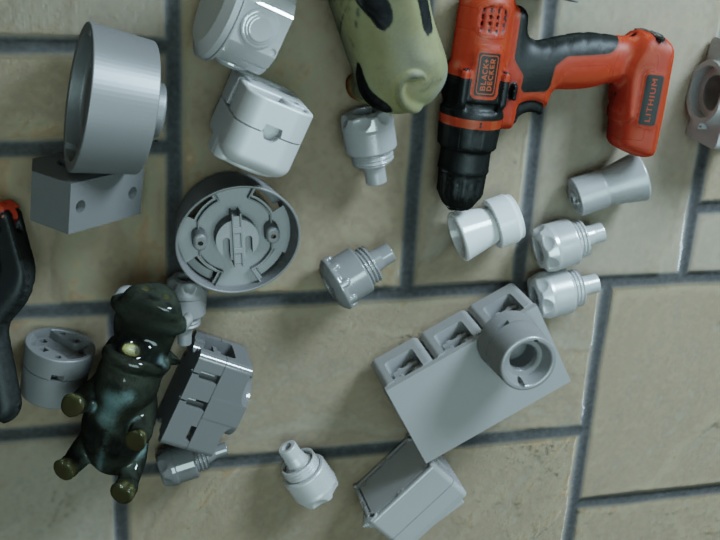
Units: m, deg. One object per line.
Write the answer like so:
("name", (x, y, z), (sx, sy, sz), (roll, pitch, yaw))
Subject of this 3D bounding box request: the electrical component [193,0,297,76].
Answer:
("electrical component", (-0.086, -0.186, 0.790), (0.051, 0.080, 0.080), (19, 106, -28))

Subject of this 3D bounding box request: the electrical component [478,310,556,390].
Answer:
("electrical component", (0.133, 0.068, 0.903), (0.055, 0.047, 0.055), (-6, 113, -13))

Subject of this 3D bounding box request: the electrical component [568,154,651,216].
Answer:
("electrical component", (0.216, -0.072, 0.943), (0.065, 0.044, 0.044), (-18, 116, -2))

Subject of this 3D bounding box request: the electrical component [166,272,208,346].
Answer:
("electrical component", (-0.144, 0.034, 0.889), (0.035, 0.035, 0.061), (-1, 114, -15))

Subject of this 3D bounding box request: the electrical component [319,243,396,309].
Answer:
("electrical component", (0.000, 0.000, 0.911), (0.062, 0.048, 0.048), (-31, 117, -9))

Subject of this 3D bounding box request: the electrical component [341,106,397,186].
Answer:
("electrical component", (0.009, -0.100, 0.872), (0.043, 0.043, 0.062), (-14, 116, -10))

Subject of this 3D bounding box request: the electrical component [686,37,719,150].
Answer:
("electrical component", (0.323, -0.152, 0.934), (0.056, 0.050, 0.089), (3, 111, -17))

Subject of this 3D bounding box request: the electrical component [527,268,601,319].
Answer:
("electrical component", (0.186, 0.018, 0.970), (0.062, 0.043, 0.043), (-13, 115, -11))

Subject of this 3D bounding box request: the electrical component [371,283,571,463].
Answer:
("electrical component", (0.098, 0.090, 0.965), (0.150, 0.061, 0.089), (-29, 117, -2))

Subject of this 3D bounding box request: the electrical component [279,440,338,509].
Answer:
("electrical component", (-0.051, 0.181, 0.972), (0.043, 0.043, 0.062), (-32, 115, -1))

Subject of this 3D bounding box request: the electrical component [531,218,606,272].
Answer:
("electrical component", (0.186, -0.025, 0.952), (0.062, 0.043, 0.043), (-17, 115, -9))

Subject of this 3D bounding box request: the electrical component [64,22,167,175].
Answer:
("electrical component", (-0.174, -0.120, 0.779), (0.060, 0.108, 0.108), (6, 110, -24))

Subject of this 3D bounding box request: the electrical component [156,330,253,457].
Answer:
("electrical component", (-0.129, 0.106, 0.914), (0.056, 0.050, 0.089), (21, 105, -22))

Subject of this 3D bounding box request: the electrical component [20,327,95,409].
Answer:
("electrical component", (-0.246, 0.080, 0.869), (0.055, 0.055, 0.047), (9, 113, -19))

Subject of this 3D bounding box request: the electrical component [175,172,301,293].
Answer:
("electrical component", (-0.100, -0.029, 0.858), (0.099, 0.064, 0.099), (-6, 113, -14))

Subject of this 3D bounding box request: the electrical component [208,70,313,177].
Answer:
("electrical component", (-0.078, -0.109, 0.814), (0.054, 0.095, 0.059), (20, 105, -22))

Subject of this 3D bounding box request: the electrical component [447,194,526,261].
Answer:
("electrical component", (0.109, -0.037, 0.925), (0.055, 0.045, 0.045), (-20, 116, -8))

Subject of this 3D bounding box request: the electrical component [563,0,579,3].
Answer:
("electrical component", (0.151, -0.240, 0.848), (0.055, 0.055, 0.047), (8, 105, -19))

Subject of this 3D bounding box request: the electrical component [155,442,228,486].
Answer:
("electrical component", (-0.146, 0.165, 0.943), (0.061, 0.035, 0.035), (-16, 115, -11))

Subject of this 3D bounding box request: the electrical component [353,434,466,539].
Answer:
("electrical component", (0.044, 0.211, 1.000), (0.096, 0.061, 0.061), (-44, 116, 5))
